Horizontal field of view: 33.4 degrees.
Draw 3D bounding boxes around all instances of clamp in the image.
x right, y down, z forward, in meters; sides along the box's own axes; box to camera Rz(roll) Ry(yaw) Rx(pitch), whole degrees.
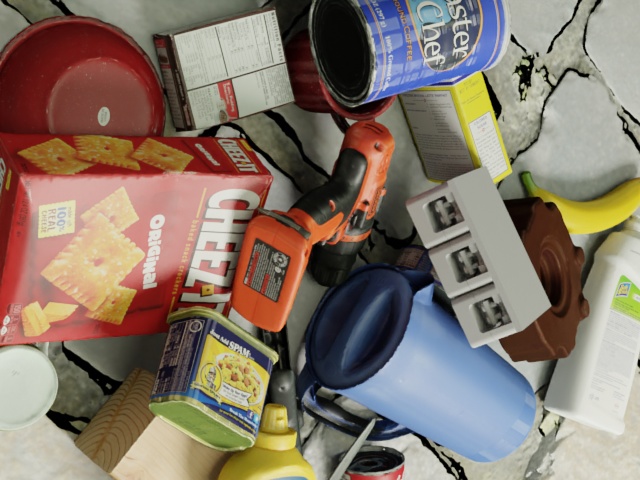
[{"bbox_3d":[-0.035,0.155,1.011,0.039,0.120,0.171,-2,123,0],"label":"clamp"}]

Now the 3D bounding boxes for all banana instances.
[{"bbox_3d":[0.309,-0.041,1.226,0.197,0.037,0.069,1,98,-34],"label":"banana"}]

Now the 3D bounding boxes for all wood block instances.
[{"bbox_3d":[-0.108,0.219,0.960,0.090,0.090,0.206,-51,120,-16],"label":"wood block"}]

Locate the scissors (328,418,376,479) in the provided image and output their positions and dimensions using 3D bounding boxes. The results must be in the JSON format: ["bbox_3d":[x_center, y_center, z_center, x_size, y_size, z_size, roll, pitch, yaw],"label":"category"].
[{"bbox_3d":[0.009,0.266,1.054,0.202,0.016,0.096,-46,131,3],"label":"scissors"}]

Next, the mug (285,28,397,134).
[{"bbox_3d":[0.020,-0.147,0.992,0.093,0.082,0.117,-32,113,-26],"label":"mug"}]

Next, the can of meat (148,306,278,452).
[{"bbox_3d":[-0.088,0.117,0.881,0.102,0.058,0.084,39,48,-37],"label":"can of meat"}]

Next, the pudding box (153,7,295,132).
[{"bbox_3d":[-0.083,-0.152,0.950,0.113,0.039,0.090,-22,108,-31],"label":"pudding box"}]

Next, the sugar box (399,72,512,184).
[{"bbox_3d":[0.123,-0.140,1.054,0.048,0.093,0.176,-30,113,-28],"label":"sugar box"}]

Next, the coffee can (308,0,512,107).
[{"bbox_3d":[0.076,-0.179,0.906,0.140,0.103,0.103,-19,107,-25],"label":"coffee can"}]

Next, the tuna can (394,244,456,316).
[{"bbox_3d":[0.115,0.040,1.082,0.086,0.086,0.033,41,73,-31],"label":"tuna can"}]

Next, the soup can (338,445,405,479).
[{"bbox_3d":[0.054,0.270,1.089,0.068,0.069,0.102,-10,104,-32],"label":"soup can"}]

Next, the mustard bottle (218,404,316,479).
[{"bbox_3d":[-0.048,0.235,0.912,0.096,0.058,0.191,3,94,-36],"label":"mustard bottle"}]

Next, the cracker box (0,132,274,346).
[{"bbox_3d":[-0.161,0.000,0.865,0.213,0.072,0.164,-1,126,-33],"label":"cracker box"}]

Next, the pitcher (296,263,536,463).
[{"bbox_3d":[0.102,0.140,1.075,0.242,0.149,0.145,36,62,-35],"label":"pitcher"}]

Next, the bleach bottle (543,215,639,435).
[{"bbox_3d":[0.345,0.095,1.257,0.102,0.068,0.251,24,81,-34],"label":"bleach bottle"}]

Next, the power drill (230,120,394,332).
[{"bbox_3d":[-0.006,0.001,0.945,0.187,0.057,0.185,-45,156,-50],"label":"power drill"}]

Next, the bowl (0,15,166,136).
[{"bbox_3d":[-0.190,-0.104,0.878,0.161,0.055,0.162,-6,101,-33],"label":"bowl"}]
